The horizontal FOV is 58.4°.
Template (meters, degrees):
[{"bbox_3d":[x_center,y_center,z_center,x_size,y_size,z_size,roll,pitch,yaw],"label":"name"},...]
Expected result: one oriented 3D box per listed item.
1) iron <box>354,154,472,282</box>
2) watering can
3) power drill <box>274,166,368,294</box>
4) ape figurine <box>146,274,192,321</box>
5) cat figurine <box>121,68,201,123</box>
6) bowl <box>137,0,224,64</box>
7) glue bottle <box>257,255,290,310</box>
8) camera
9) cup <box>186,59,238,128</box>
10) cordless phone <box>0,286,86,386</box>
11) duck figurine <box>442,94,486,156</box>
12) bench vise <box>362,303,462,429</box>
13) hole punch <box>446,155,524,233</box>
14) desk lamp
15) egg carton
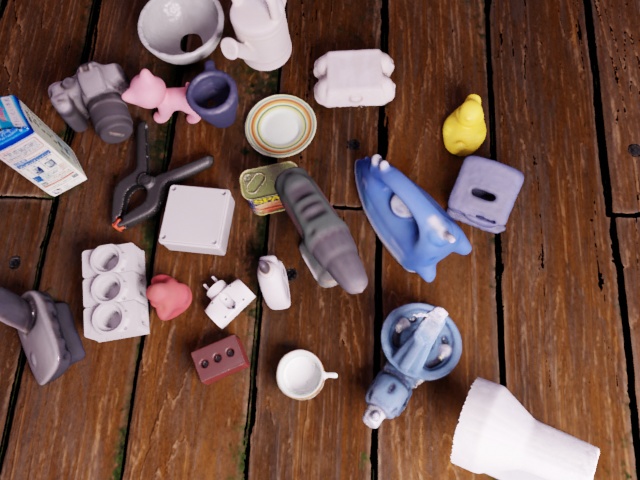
[{"bbox_3d":[0.136,-0.064,0.941,0.119,0.141,0.258,-37,74,-8],"label":"iron"},{"bbox_3d":[-0.113,-0.397,1.036,0.101,0.194,0.173,8,73,7],"label":"watering can"},{"bbox_3d":[0.008,0.003,0.893,0.075,0.208,0.229,-30,73,-6],"label":"power drill"},{"bbox_3d":[-0.256,0.091,0.944,0.076,0.092,0.078,4,73,5],"label":"ape figurine"},{"bbox_3d":[-0.288,-0.268,1.047,0.127,0.118,0.067,-2,72,3],"label":"cat figurine"},{"bbox_3d":[-0.261,-0.403,1.111,0.167,0.075,0.167,-1,72,4],"label":"bowl"},{"bbox_3d":[-0.077,0.058,0.900,0.037,0.173,0.078,-9,72,2],"label":"glue bottle"},{"bbox_3d":[-0.414,-0.248,1.058,0.143,0.101,0.136,-24,72,-4],"label":"camera"},{"bbox_3d":[-0.190,-0.260,1.050,0.091,0.095,0.118,-10,72,1],"label":"cup"},{"bbox_3d":[-0.460,0.143,0.892,0.094,0.185,0.147,-31,73,-6],"label":"cordless phone"},{"bbox_3d":[0.258,-0.206,1.007,0.077,0.086,0.104,17,74,9],"label":"duck figurine"},{"bbox_3d":[0.139,0.177,0.822,0.121,0.220,0.207,14,74,9],"label":"bench vise"},{"bbox_3d":[0.276,-0.076,0.961,0.108,0.091,0.101,20,75,10],"label":"hole punch"},{"bbox_3d":[0.274,0.280,0.784,0.203,0.213,0.118,20,75,10],"label":"desk lamp"},{"bbox_3d":[0.063,-0.295,1.057,0.150,0.069,0.107,-3,72,3],"label":"egg carton"}]
